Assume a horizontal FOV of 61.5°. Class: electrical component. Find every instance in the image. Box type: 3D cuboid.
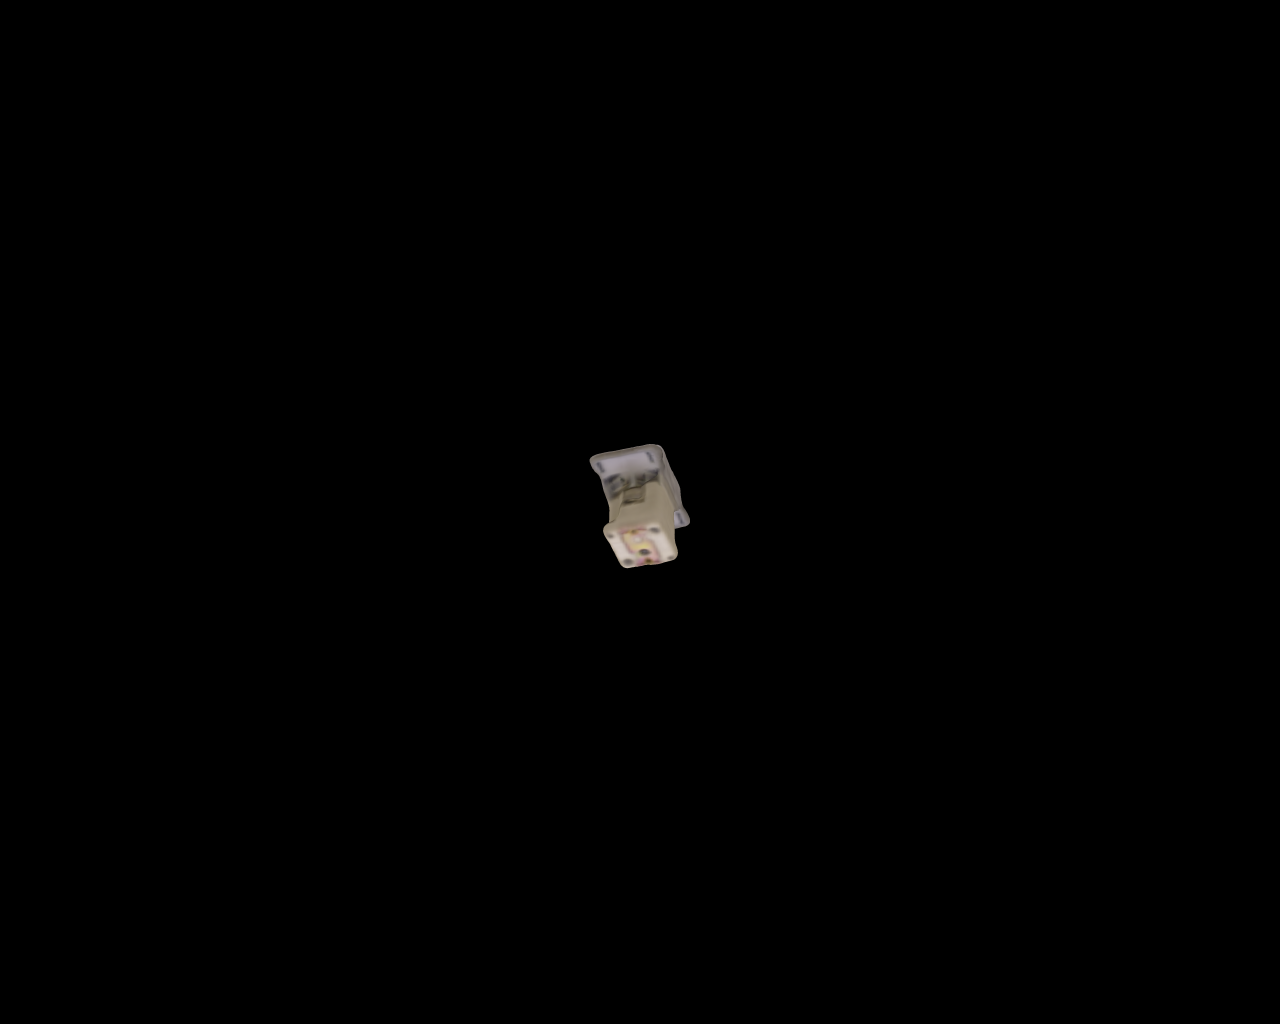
[{"bbox_3d":[0.001,-0.003,0.650,0.042,0.064,0.081,-11,-39,14],"label":"electrical component"}]
